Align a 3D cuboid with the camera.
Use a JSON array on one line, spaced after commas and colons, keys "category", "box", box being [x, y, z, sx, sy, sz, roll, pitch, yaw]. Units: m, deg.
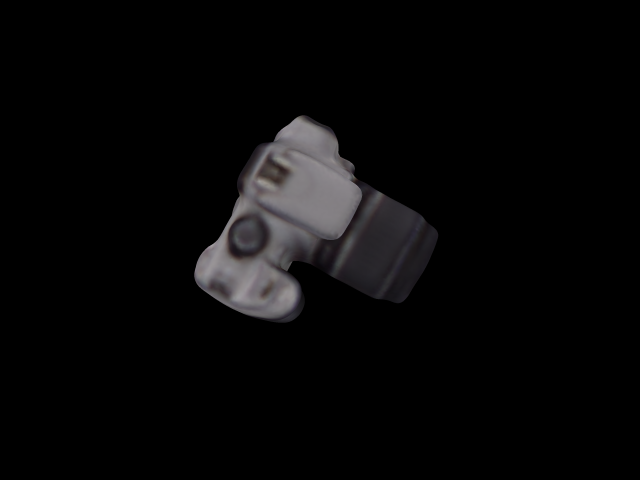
[{"category": "camera", "box": [0.004, 0.001, 0.400, 0.136, 0.101, 0.143, 28, 83, 4]}]
